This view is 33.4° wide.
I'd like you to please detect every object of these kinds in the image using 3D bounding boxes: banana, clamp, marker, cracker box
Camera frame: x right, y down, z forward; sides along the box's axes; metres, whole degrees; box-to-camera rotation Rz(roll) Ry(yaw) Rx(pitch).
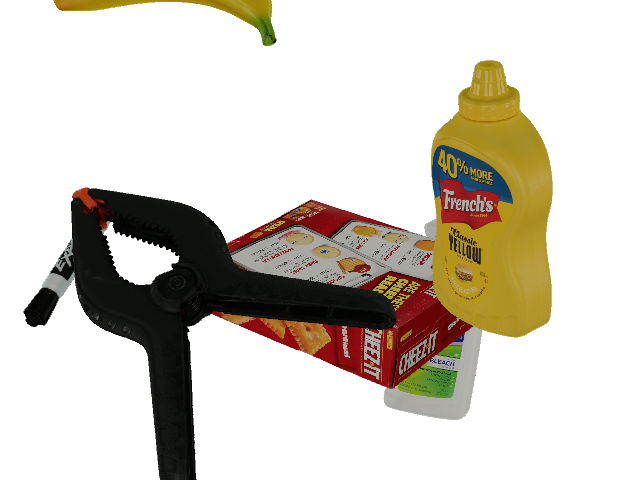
[{"bbox_3d":[-0.120,-0.205,0.873,0.198,0.069,0.037,11,-41,16],"label":"banana"},{"bbox_3d":[-0.070,0.031,0.630,0.164,0.210,0.036,-33,-31,-17],"label":"clamp"},{"bbox_3d":[-0.191,0.016,0.815,0.020,0.121,0.020,16,-36,12],"label":"marker"},{"bbox_3d":[0.024,0.043,0.986,0.214,0.072,0.163,20,32,32],"label":"cracker box"}]

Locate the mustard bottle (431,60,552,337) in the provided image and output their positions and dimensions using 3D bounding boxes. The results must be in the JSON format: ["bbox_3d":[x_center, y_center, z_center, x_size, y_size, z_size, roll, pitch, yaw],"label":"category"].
[{"bbox_3d":[0.119,-0.032,0.749,0.058,0.192,0.096,-21,32,-29],"label":"mustard bottle"}]

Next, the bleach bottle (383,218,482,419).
[{"bbox_3d":[0.135,0.072,1.211,0.103,0.251,0.068,9,13,17],"label":"bleach bottle"}]
